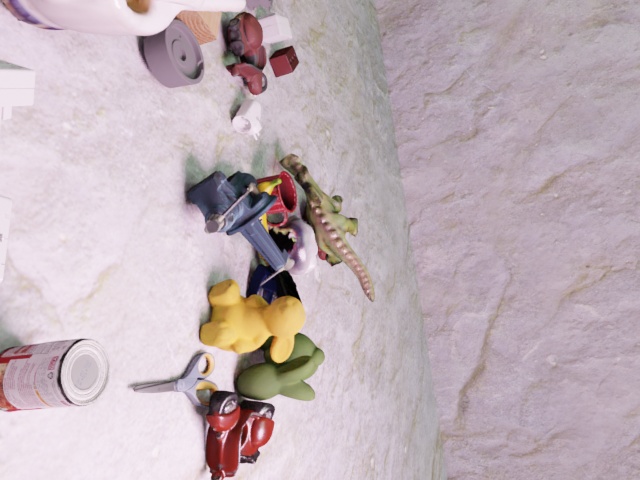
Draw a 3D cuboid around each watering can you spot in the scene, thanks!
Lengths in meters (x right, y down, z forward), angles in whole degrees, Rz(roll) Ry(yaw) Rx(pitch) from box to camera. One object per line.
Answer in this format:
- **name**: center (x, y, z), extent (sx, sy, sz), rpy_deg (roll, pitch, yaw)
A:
- **watering can**: center (-0.249, -0.324, 0.681), extent (0.353, 0.224, 0.102), rpy_deg (-52, 149, -65)

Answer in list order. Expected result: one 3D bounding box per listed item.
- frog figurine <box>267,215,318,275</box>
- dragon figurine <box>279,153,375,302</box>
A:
- **frog figurine**: center (-0.045, 0.013, 1.194), extent (0.159, 0.121, 0.139), rpy_deg (4, 58, -57)
- **dragon figurine**: center (0.004, -0.059, 1.180), extent (0.238, 0.122, 0.419), rpy_deg (50, 7, -48)
